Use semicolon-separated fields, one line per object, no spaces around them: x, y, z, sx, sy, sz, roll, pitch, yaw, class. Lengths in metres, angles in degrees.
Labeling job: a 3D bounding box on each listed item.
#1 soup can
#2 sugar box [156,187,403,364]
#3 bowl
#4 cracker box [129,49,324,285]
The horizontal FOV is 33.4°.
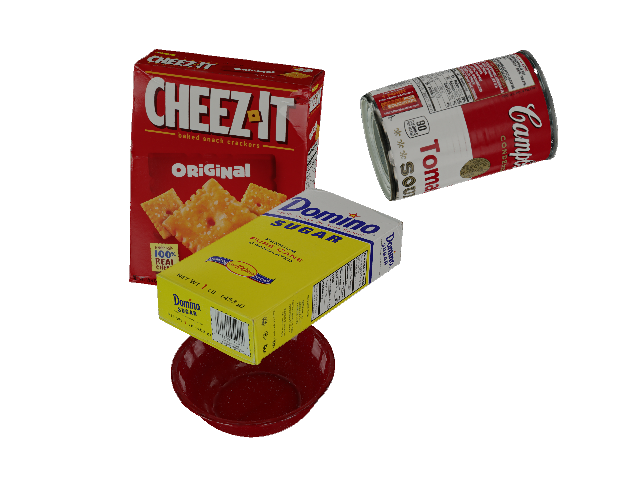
0.081;-0.068;0.639;0.102;0.068;0.068;-15;1;-3;soup can
-0.026;0.020;0.785;0.093;0.048;0.175;23;39;31;sugar box
-0.065;0.142;1.058;0.162;0.055;0.162;-2;37;2;bowl
-0.089;-0.057;0.986;0.164;0.214;0.072;8;23;7;cracker box
